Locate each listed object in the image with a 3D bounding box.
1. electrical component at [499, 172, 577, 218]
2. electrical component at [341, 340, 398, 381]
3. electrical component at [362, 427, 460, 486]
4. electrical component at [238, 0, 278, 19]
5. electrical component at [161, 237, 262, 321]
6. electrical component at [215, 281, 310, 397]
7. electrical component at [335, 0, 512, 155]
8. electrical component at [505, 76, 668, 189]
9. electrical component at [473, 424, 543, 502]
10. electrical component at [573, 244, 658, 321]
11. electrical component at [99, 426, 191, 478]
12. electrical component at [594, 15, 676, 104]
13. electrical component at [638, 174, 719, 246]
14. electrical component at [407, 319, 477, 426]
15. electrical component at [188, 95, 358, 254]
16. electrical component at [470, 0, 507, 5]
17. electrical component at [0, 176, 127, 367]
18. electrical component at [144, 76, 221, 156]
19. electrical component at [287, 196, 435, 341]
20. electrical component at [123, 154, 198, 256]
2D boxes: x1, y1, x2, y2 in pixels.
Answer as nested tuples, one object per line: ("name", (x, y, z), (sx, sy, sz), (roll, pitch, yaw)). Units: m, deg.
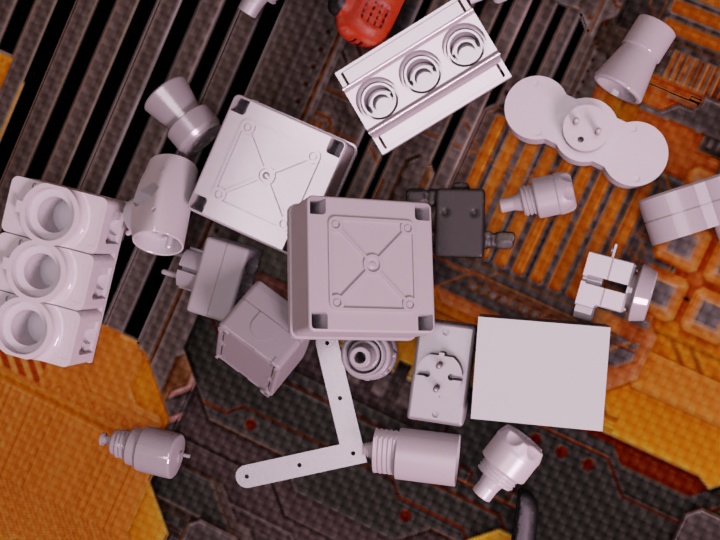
("electrical component", (0.147, -0.059, 0.891), (0.061, 0.035, 0.035), (-12, 88, 11))
("electrical component", (0.005, 0.071, 0.900), (0.048, 0.062, 0.048), (0, 90, 9))
("electrical component", (0.042, 0.155, 0.905), (0.081, 0.043, 0.043), (5, 91, 9))
("electrical component", (-0.081, -0.247, 0.923), (0.048, 0.048, 0.062), (35, 102, 7))
("electrical component", (-0.134, 0.003, 0.930), (0.077, 0.047, 0.065), (17, 93, 9))
("electrical component", (-0.079, 0.058, 0.906), (0.062, 0.096, 0.061), (36, 66, 6))
("electrical component", (0.053, -0.159, 0.891), (0.121, 0.063, 0.078), (-31, 86, 8))
("electrical component", (0.182, -0.112, 0.865), (0.138, 0.074, 0.052), (27, 94, 8))
("electrical component", (0.119, 0.163, 0.892), (0.043, 0.043, 0.062), (38, 97, 7))
("electrical component", (0.210, 0.014, 0.876), (0.055, 0.048, 0.066), (16, 93, 16))
("electrical component", (-0.190, 0.156, 0.943), (0.078, 0.040, 0.040), (12, 92, 9))
("electrical component", (0.226, -0.174, 0.875), (0.044, 0.044, 0.065), (32, 90, 8))
("electrical component", (0.300, -0.042, 0.857), (0.138, 0.052, 0.073), (-18, 88, 9))
("electrical component", (0.066, 0.085, 0.884), (0.047, 0.076, 0.083), (8, 92, 9))
("electrical component", (-0.074, -0.078, 0.915), (0.109, 0.056, 0.108), (25, 94, 8))
("electrical component", (0.123, -0.248, 0.879), (0.081, 0.064, 0.042), (-19, 86, 8))
("electrical component", (-0.271, 0.001, 0.945), (0.089, 0.062, 0.150), (14, 93, 9))
("electrical component", (-0.153, -0.133, 0.934), (0.045, 0.045, 0.055), (-40, 85, 7))
("electrical component", (0.000, 0.000, 0.857), (0.109, 0.056, 0.108), (2, 80, -22))
("electrical component", (-0.179, -0.051, 0.933), (0.079, 0.043, 0.077), (-21, 53, 42))
